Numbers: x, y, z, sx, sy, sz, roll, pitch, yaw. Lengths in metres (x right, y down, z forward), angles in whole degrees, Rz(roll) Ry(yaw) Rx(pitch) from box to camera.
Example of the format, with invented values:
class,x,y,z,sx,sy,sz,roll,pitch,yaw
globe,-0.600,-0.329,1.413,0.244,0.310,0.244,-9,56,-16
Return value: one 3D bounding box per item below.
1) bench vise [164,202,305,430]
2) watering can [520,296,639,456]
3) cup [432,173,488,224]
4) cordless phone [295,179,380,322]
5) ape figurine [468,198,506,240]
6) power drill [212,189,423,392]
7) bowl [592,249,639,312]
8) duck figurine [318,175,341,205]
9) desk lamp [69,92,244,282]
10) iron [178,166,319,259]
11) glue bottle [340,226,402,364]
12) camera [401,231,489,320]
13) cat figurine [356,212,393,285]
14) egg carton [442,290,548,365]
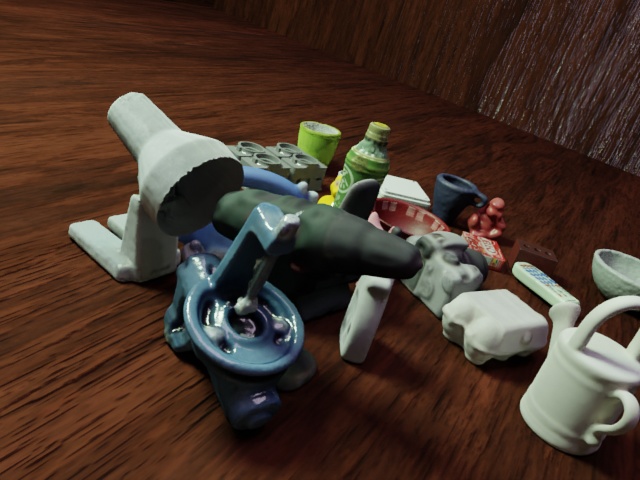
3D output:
class,x,y,z,sx,sy,sz,roll,pitch,yaw
bench vise,-0.093,0.046,0.560,0.206,0.220,0.122,32,28,28
watering can,0.318,0.142,0.673,0.101,0.194,0.172,1,30,-33
cup,0.290,-0.078,1.222,0.117,0.095,0.092,28,27,20
cordless phone,0.007,0.003,0.757,0.094,0.185,0.148,32,28,28
ape figurine,0.358,-0.047,1.208,0.077,0.092,0.076,25,26,15
power drill,-0.023,0.051,0.611,0.229,0.208,0.076,28,27,19
bowl,0.600,0.090,1.115,0.167,0.075,0.167,15,25,-7
duck figurine,0.040,-0.083,1.072,0.077,0.086,0.105,21,25,6
desk lamp,-0.205,-0.056,0.698,0.202,0.213,0.118,32,28,27
iron,-0.088,-0.043,0.837,0.259,0.141,0.118,7,27,-23
glue bottle,0.065,0.061,0.692,0.037,0.173,0.078,16,25,-4
camera,0.214,0.046,0.910,0.137,0.101,0.142,2,29,-31
cat figurine,0.080,0.013,0.866,0.067,0.118,0.128,31,28,26
egg carton,0.249,0.123,0.813,0.151,0.069,0.107,-1,31,-35
